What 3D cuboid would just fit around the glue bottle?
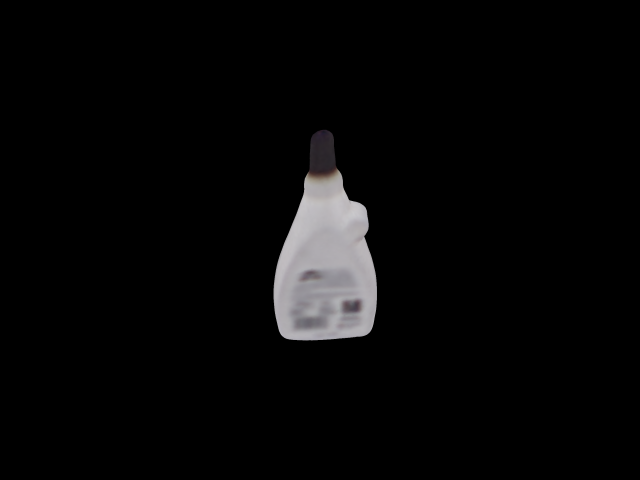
[{"bbox_3d":[0.004,0.001,0.400,0.078,0.173,0.037,-2,40,-2],"label":"glue bottle"}]
